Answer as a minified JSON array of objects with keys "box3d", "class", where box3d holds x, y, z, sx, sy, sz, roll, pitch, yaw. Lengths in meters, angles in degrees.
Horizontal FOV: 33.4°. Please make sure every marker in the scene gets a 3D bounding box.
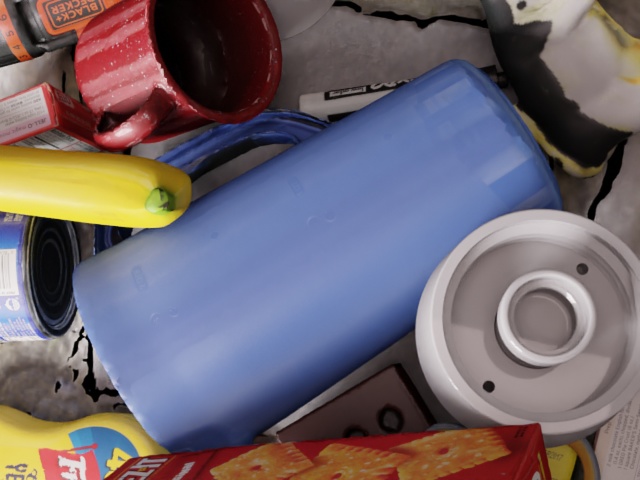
[{"box3d":[0.048,-0.084,0.622,0.121,0.020,0.020,-7,84,9],"class":"marker"}]

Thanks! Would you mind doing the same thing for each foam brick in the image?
[{"box3d":[0.023,0.109,0.594,0.078,0.051,0.053,-32,81,6],"class":"foam brick"}]

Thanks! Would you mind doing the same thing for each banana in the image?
[{"box3d":[-0.137,-0.031,0.555,0.198,0.069,0.037,6,81,31],"class":"banana"}]

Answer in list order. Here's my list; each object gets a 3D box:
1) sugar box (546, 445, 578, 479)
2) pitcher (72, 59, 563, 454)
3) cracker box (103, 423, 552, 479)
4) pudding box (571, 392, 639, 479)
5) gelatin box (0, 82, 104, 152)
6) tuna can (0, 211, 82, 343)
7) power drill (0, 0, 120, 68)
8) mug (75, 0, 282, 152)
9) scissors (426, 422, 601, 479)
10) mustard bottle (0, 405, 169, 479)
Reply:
[{"box3d":[0.107,0.118,0.557,0.048,0.093,0.176,19,89,8],"class":"sugar box"},{"box3d":[-0.004,0.001,0.575,0.243,0.145,0.149,-32,107,2],"class":"pitcher"},{"box3d":[0.007,0.175,0.476,0.214,0.072,0.164,-10,102,26],"class":"cracker box"},{"box3d":[0.153,0.119,0.551,0.039,0.090,0.113,12,87,12],"class":"pudding box"},{"box3d":[-0.182,-0.059,0.633,0.089,0.073,0.030,-20,80,8],"class":"gelatin box"},{"box3d":[-0.168,0.016,0.618,0.034,0.086,0.086,-3,85,8],"class":"tuna can"},{"box3d":[-0.190,-0.193,0.608,0.184,0.057,0.187,-19,122,-1],"class":"power drill"},{"box3d":[-0.086,-0.092,0.587,0.082,0.093,0.117,-13,42,44],"class":"mug"},{"box3d":[0.111,0.172,0.498,0.096,0.016,0.202,-27,84,4],"class":"scissors"},{"box3d":[-0.134,0.147,0.615,0.192,0.058,0.096,2,81,10],"class":"mustard bottle"}]
